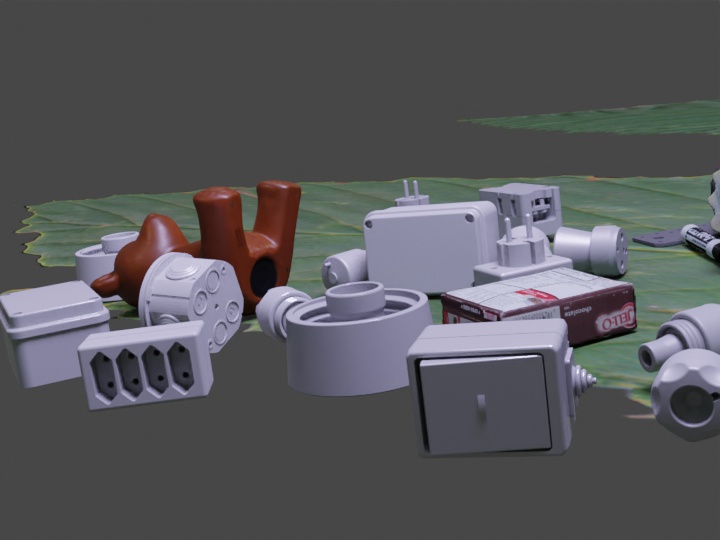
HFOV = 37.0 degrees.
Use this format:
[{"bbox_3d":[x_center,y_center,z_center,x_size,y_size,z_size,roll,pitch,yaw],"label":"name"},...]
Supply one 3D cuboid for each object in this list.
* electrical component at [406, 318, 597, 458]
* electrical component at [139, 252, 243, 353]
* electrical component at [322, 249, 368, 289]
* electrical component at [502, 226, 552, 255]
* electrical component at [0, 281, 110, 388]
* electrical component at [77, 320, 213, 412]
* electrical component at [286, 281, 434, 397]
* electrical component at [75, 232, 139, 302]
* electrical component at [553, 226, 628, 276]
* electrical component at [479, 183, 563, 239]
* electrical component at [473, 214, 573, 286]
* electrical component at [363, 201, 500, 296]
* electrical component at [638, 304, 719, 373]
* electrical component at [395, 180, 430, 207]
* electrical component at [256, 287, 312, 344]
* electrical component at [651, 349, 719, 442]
[{"bbox_3d":[0.077,0.064,0.575,0.096,0.061,0.061,-4,11,16],"label":"electrical component"},{"bbox_3d":[-0.134,0.027,0.857,0.051,0.080,0.080,4,15,28],"label":"electrical component"},{"bbox_3d":[0.000,0.000,1.003,0.078,0.040,0.040,-17,15,-42],"label":"electrical component"},{"bbox_3d":[0.143,-0.008,0.924,0.045,0.045,0.055,-6,22,7],"label":"electrical component"},{"bbox_3d":[-0.248,0.049,0.874,0.078,0.057,0.113,-12,12,-21],"label":"electrical component"},{"bbox_3d":[-0.148,0.063,0.765,0.083,0.047,0.075,-7,11,0],"label":"electrical component"},{"bbox_3d":[0.000,0.042,0.742,0.108,0.060,0.108,-7,11,1],"label":"electrical component"},{"bbox_3d":[-0.253,-0.008,1.155,0.108,0.060,0.108,-7,11,1],"label":"electrical component"},{"bbox_3d":[0.203,-0.016,0.943,0.055,0.045,0.045,-1,13,29],"label":"electrical component"},{"bbox_3d":[0.172,-0.060,1.152,0.050,0.055,0.089,-12,12,-23],"label":"electrical component"},{"bbox_3d":[0.129,-0.005,0.852,0.066,0.076,0.047,-12,12,-21],"label":"electrical component"},{"bbox_3d":[0.064,-0.018,0.959,0.113,0.078,0.057,-2,9,24],"label":"electrical component"},{"bbox_3d":[0.196,0.045,0.640,0.062,0.043,0.043,-13,12,-19],"label":"electrical component"},{"bbox_3d":[0.059,-0.060,1.173,0.047,0.076,0.066,-14,13,-30],"label":"electrical component"},{"bbox_3d":[-0.052,0.037,0.843,0.043,0.043,0.062,-13,14,-27],"label":"electrical component"},{"bbox_3d":[0.178,0.062,0.568,0.043,0.043,0.062,-2,11,24],"label":"electrical component"}]
